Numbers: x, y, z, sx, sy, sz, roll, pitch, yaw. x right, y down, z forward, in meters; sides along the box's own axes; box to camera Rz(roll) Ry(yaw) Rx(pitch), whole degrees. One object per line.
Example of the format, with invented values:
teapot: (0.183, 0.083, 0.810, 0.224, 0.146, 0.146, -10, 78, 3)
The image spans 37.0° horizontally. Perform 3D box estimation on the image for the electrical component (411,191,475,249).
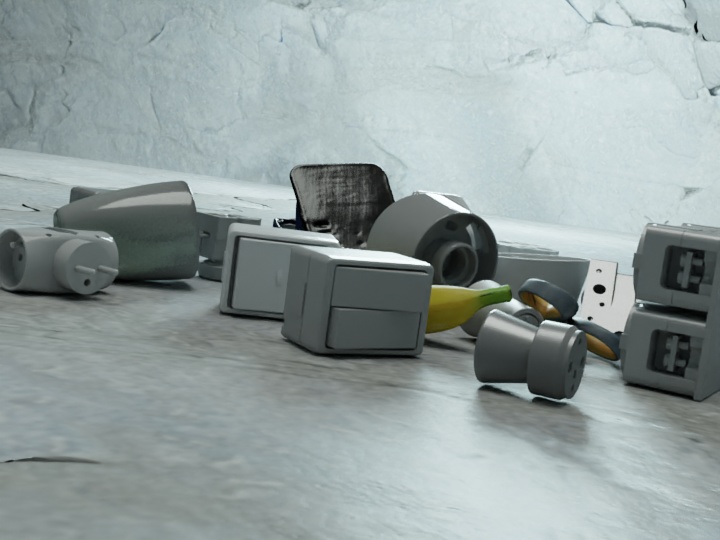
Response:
electrical component: (0.069, -0.018, 1.003, 0.061, 0.096, 0.061, 4, 39, -30)

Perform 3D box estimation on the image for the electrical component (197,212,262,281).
electrical component: (-0.118, -0.020, 0.945, 0.066, 0.055, 0.048, 2, 8, -40)

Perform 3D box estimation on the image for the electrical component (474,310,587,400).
electrical component: (0.100, 0.050, 0.631, 0.055, 0.045, 0.045, 11, 7, 27)

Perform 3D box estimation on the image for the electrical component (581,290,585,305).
electrical component: (0.233, 0.029, 0.981, 0.062, 0.043, 0.043, 5, 7, -14)

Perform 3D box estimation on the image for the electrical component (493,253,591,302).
electrical component: (0.150, 0.007, 0.953, 0.099, 0.064, 0.099, 14, -4, 1)

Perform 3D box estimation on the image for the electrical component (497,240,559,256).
electrical component: (0.169, -0.001, 1.131, 0.080, 0.051, 0.080, 7, 7, -1)

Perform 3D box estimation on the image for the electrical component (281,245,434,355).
electrical component: (0.006, 0.021, 0.699, 0.096, 0.061, 0.061, 4, 7, -30)

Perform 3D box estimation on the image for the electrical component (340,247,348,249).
electrical component: (-0.035, -0.001, 0.930, 0.081, 0.043, 0.043, 9, 7, 14)

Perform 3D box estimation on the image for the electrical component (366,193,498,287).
electrical component: (0.063, -0.011, 0.895, 0.099, 0.099, 0.064, 3, 14, -33)

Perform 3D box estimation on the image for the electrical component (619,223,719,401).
electrical component: (0.242, 0.023, 0.766, 0.060, 0.105, 0.186, 11, 7, 29)

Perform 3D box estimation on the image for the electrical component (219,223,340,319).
electrical component: (-0.053, 0.003, 0.788, 0.096, 0.061, 0.061, 7, 6, -7)

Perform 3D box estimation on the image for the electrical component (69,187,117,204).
electrical component: (-0.215, -0.040, 0.980, 0.096, 0.061, 0.061, 3, 8, -39)

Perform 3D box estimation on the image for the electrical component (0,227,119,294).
electrical component: (-0.203, -0.004, 0.759, 0.079, 0.043, 0.077, 12, 8, 39)

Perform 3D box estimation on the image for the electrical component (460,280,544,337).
electrical component: (0.104, 0.036, 0.778, 0.044, 0.044, 0.065, 5, 12, -24)
